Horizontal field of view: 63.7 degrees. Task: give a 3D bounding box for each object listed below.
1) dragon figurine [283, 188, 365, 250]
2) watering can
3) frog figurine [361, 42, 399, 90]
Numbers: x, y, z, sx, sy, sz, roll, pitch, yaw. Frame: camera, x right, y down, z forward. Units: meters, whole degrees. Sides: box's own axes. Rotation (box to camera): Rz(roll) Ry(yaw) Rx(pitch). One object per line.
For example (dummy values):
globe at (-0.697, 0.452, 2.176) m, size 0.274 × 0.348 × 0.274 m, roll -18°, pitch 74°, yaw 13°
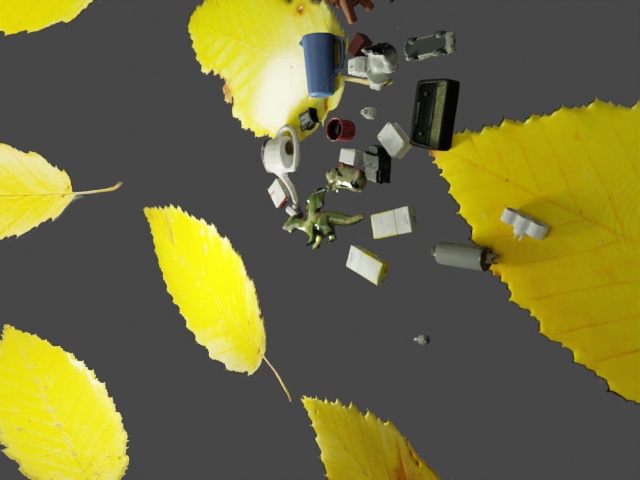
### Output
dragon figurine at (0.006, -0.107, 2.119) m, size 0.405 × 0.121 × 0.247 m, roll -28°, pitch 64°, yaw 32°
watering can at (-0.166, -0.335, 2.286) m, size 0.224 × 0.104 × 0.347 m, roll 3°, pitch 95°, yaw 49°
frog figurine at (0.225, -0.623, 1.859) m, size 0.138 × 0.125 × 0.156 m, roll 15°, pitch 141°, yaw 38°
